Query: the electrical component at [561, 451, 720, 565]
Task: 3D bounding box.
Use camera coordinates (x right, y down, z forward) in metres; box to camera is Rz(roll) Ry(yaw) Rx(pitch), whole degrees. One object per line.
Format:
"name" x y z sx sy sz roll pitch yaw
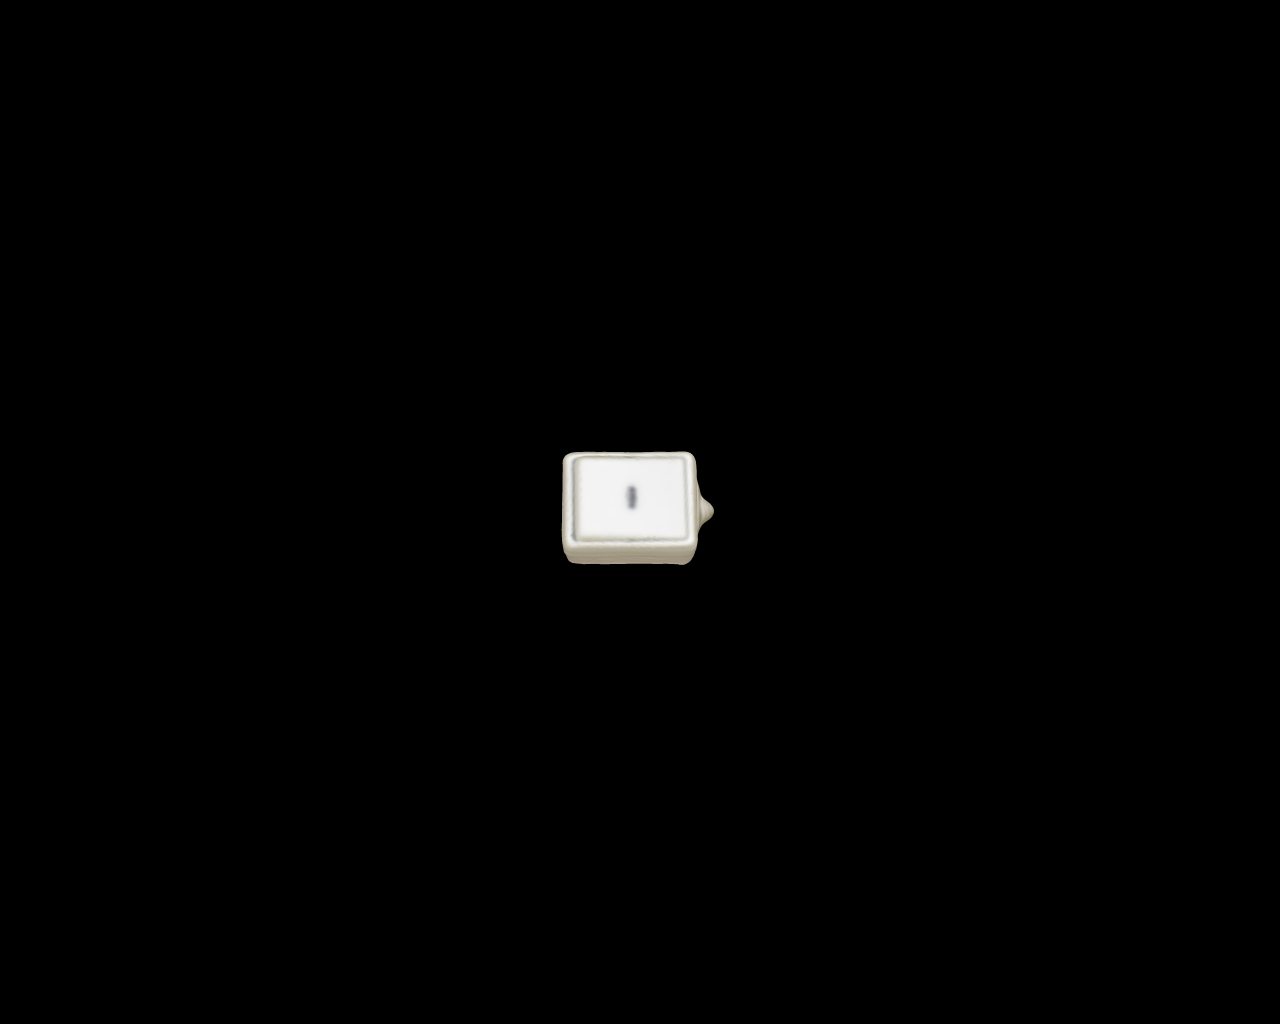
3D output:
"electrical component" 0.001 -0.003 0.650 0.096 0.062 0.061 0 -13 0
